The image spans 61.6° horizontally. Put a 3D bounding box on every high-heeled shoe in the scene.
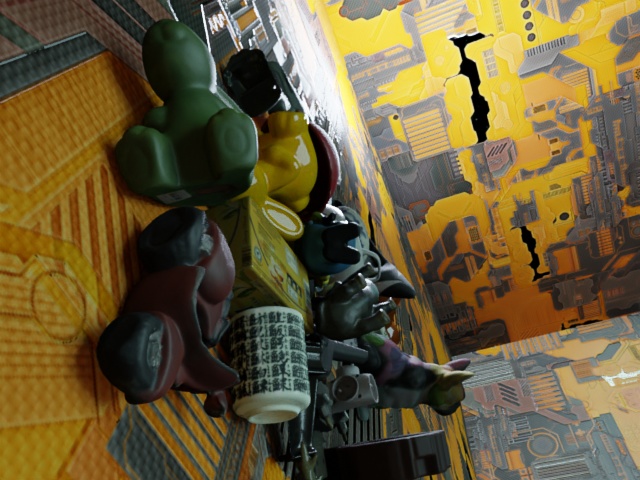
[{"bbox_3d":[0.097,0.014,1.060,0.086,0.249,0.145,-21,122,-39],"label":"high-heeled shoe"}]

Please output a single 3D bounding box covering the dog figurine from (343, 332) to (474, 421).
[{"bbox_3d":[0.164,0.236,0.982,0.108,0.219,0.191,-27,100,-79],"label":"dog figurine"}]

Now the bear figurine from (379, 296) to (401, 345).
[{"bbox_3d":[0.121,0.156,1.170,0.132,0.120,0.195,34,-43,34],"label":"bear figurine"}]

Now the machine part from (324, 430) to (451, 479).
[{"bbox_3d":[0.092,0.300,0.735,0.179,0.179,0.056,42,35,-64],"label":"machine part"}]

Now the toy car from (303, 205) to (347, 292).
[{"bbox_3d":[-0.002,-0.003,0.867,0.109,0.103,0.161,-57,127,-71],"label":"toy car"}]

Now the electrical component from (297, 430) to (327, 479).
[{"bbox_3d":[-0.010,0.271,0.670,0.094,0.021,0.063,42,33,-65],"label":"electrical component"}]

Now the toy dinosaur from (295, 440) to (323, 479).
[{"bbox_3d":[0.053,0.400,0.609,0.199,0.105,0.470,-103,177,-50],"label":"toy dinosaur"}]

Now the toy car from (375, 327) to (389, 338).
[{"bbox_3d":[0.104,0.203,1.084,0.056,0.074,0.201,-87,156,-63],"label":"toy car"}]

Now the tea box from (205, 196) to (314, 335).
[{"bbox_3d":[-0.070,0.041,0.615,0.169,0.068,0.098,55,21,-49],"label":"tea box"}]

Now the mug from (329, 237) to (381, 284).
[{"bbox_3d":[0.052,0.039,0.950,0.081,0.110,0.107,-66,157,-61],"label":"mug"}]

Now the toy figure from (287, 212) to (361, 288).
[{"bbox_3d":[-0.005,0.011,0.735,0.082,0.089,0.180,-67,-168,-13],"label":"toy figure"}]

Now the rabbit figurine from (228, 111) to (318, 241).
[{"bbox_3d":[-0.083,-0.072,0.676,0.173,0.122,0.162,-30,112,-61],"label":"rabbit figurine"}]

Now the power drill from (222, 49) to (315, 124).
[{"bbox_3d":[-0.062,-0.207,0.874,0.232,0.086,0.207,65,19,13],"label":"power drill"}]

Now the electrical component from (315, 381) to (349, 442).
[{"bbox_3d":[0.005,0.229,0.730,0.102,0.045,0.078,59,20,-43],"label":"electrical component"}]

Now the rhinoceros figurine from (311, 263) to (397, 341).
[{"bbox_3d":[0.038,0.090,0.712,0.073,0.112,0.190,55,8,1],"label":"rhinoceros figurine"}]

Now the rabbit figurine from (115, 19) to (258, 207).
[{"bbox_3d":[-0.117,-0.125,0.527,0.159,0.121,0.170,29,48,-80],"label":"rabbit figurine"}]

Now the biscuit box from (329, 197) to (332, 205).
[{"bbox_3d":[-0.015,-0.097,1.008,0.203,0.063,0.059,-86,155,-55],"label":"biscuit box"}]

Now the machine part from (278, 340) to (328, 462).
[{"bbox_3d":[-0.024,0.182,0.620,0.084,0.039,0.139,25,60,-47],"label":"machine part"}]

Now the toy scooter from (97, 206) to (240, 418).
[{"bbox_3d":[-0.105,0.068,0.441,0.184,0.075,0.135,-85,153,-49],"label":"toy scooter"}]
